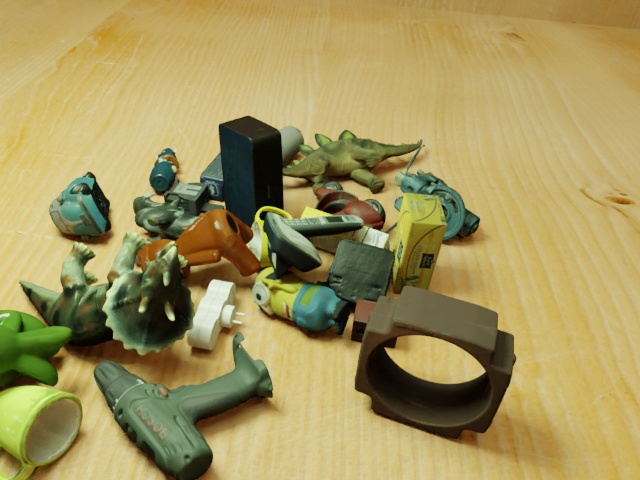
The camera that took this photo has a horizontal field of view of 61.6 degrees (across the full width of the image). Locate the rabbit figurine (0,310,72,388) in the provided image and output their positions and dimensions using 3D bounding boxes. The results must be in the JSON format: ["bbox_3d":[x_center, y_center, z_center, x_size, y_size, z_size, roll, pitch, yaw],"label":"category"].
[{"bbox_3d":[-0.436,0.157,0.738,0.159,0.170,0.121,14,79,-12],"label":"rabbit figurine"}]

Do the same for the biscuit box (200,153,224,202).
[{"bbox_3d":[-0.217,-0.170,1.270,0.063,0.059,0.203,14,38,8],"label":"biscuit box"}]

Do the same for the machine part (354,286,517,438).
[{"bbox_3d":[0.159,0.173,0.763,0.202,0.200,0.087,16,37,14],"label":"machine part"}]

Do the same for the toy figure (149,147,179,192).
[{"bbox_3d":[-0.362,-0.166,1.251,0.064,0.057,0.155,5,33,-8],"label":"toy figure"}]

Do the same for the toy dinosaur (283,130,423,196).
[{"bbox_3d":[0.082,-0.203,1.319,0.471,0.105,0.199,-7,36,-22],"label":"toy dinosaur"}]

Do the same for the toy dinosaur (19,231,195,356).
[{"bbox_3d":[-0.345,0.100,0.843,0.405,0.131,0.192,-17,44,22],"label":"toy dinosaur"}]

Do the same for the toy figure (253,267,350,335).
[{"bbox_3d":[-0.033,0.104,0.927,0.180,0.082,0.089,15,19,23],"label":"toy figure"}]

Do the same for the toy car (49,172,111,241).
[{"bbox_3d":[-0.485,-0.065,1.073,0.103,0.109,0.162,-23,34,-8],"label":"toy car"}]

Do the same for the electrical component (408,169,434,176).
[{"bbox_3d":[0.258,-0.144,1.326,0.063,0.021,0.094,-16,44,-25],"label":"electrical component"}]

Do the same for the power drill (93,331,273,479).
[{"bbox_3d":[-0.187,0.212,0.771,0.207,0.085,0.232,-19,43,-35],"label":"power drill"}]

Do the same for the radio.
[{"bbox_3d":[-0.139,-0.128,1.092,0.073,0.229,0.131,-23,41,-32],"label":"radio"}]

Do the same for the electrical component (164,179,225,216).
[{"bbox_3d":[-0.270,-0.087,1.169,0.119,0.047,0.075,12,39,11],"label":"electrical component"}]

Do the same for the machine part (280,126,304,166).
[{"bbox_3d":[-0.109,-0.218,1.330,0.079,0.079,0.243,20,39,18],"label":"machine part"}]

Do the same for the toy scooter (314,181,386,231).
[{"bbox_3d":[0.041,-0.054,1.144,0.184,0.075,0.135,33,50,30],"label":"toy scooter"}]

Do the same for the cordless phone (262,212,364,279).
[{"bbox_3d":[-0.002,-0.003,0.939,0.184,0.088,0.147,-8,21,-11],"label":"cordless phone"}]

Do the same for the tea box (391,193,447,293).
[{"bbox_3d":[0.179,0.009,1.002,0.068,0.169,0.098,5,36,-3],"label":"tea box"}]

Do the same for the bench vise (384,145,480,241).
[{"bbox_3d":[0.223,-0.081,1.147,0.224,0.128,0.240,50,34,19],"label":"bench vise"}]

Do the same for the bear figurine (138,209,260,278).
[{"bbox_3d":[-0.226,0.031,0.976,0.196,0.131,0.120,-32,46,10],"label":"bear figurine"}]

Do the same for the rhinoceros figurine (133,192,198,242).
[{"bbox_3d":[-0.300,-0.039,1.082,0.190,0.073,0.112,19,41,16],"label":"rhinoceros figurine"}]

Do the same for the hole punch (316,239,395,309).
[{"bbox_3d":[0.074,0.072,0.989,0.142,0.092,0.116,17,72,8],"label":"hole punch"}]
